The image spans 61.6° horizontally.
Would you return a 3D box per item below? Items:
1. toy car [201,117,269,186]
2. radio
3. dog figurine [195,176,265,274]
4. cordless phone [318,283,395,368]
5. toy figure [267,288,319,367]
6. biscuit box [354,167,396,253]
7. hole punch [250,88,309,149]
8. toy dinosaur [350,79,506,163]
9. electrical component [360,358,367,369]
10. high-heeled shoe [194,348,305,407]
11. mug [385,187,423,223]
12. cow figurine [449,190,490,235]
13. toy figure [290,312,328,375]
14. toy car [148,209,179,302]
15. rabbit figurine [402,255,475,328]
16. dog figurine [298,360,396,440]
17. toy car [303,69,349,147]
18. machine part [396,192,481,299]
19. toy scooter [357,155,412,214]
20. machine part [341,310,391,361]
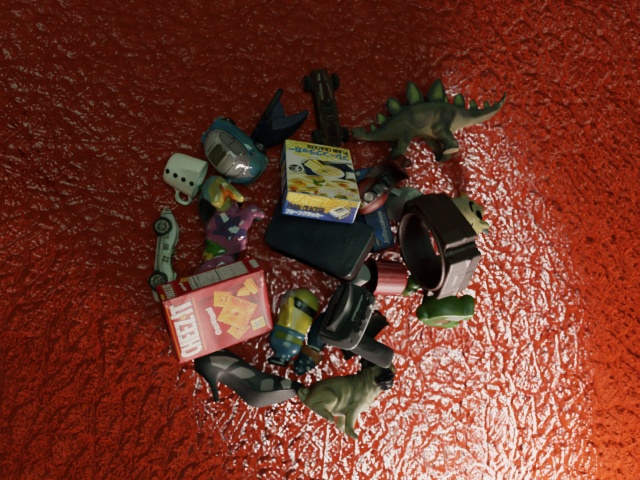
[{"bbox_3d":[-0.199,-0.192,1.185,0.109,0.103,0.161,-42,94,23],"label":"toy car"},{"bbox_3d":[-0.002,-0.004,1.205,0.230,0.073,0.131,22,78,15],"label":"radio"},{"bbox_3d":[-0.228,-0.007,1.170,0.191,0.108,0.219,39,78,-12],"label":"dog figurine"},{"bbox_3d":[0.101,0.190,1.196,0.184,0.089,0.146,30,65,-9],"label":"cordless phone"},{"bbox_3d":[-0.063,0.196,1.207,0.089,0.082,0.180,22,73,-23],"label":"toy figure"},{"bbox_3d":[0.121,-0.071,1.298,0.063,0.059,0.202,-15,88,-17],"label":"biscuit box"},{"bbox_3d":[-0.096,-0.262,1.228,0.092,0.142,0.116,36,64,-13],"label":"hole punch"},{"bbox_3d":[0.287,-0.299,1.351,0.471,0.105,0.198,-8,82,-21],"label":"toy dinosaur"},{"bbox_3d":[0.126,0.292,1.277,0.063,0.021,0.094,-25,91,-16],"label":"electrical component"},{"bbox_3d":[-0.155,0.288,1.192,0.248,0.086,0.145,7,49,-33],"label":"high-heeled shoe"},{"bbox_3d":[0.202,-0.097,1.299,0.109,0.107,0.081,40,74,-10],"label":"mug"},{"bbox_3d":[0.346,-0.053,1.322,0.195,0.085,0.127,-19,90,-46],"label":"cow figurine"},{"bbox_3d":[-0.010,0.241,1.224,0.057,0.064,0.154,35,75,-21],"label":"toy figure"},{"bbox_3d":[-0.332,0.033,1.153,0.056,0.073,0.201,5,83,-12],"label":"toy car"},{"bbox_3d":[0.278,0.120,1.310,0.159,0.121,0.170,3,65,-9],"label":"rabbit figurine"},{"bbox_3d":[0.063,0.321,1.208,0.172,0.121,0.190,39,73,-19],"label":"dog figurine"},{"bbox_3d":[0.015,-0.320,1.303,0.089,0.053,0.202,-7,87,-13],"label":"toy car"},{"bbox_3d":[0.255,0.013,1.195,0.087,0.200,0.202,-16,54,-16],"label":"machine part"},{"bbox_3d":[0.146,-0.133,1.210,0.184,0.135,0.075,-45,98,-13],"label":"toy scooter"},{"bbox_3d":[0.099,0.217,1.271,0.139,0.039,0.084,-31,87,-15],"label":"machine part"}]
